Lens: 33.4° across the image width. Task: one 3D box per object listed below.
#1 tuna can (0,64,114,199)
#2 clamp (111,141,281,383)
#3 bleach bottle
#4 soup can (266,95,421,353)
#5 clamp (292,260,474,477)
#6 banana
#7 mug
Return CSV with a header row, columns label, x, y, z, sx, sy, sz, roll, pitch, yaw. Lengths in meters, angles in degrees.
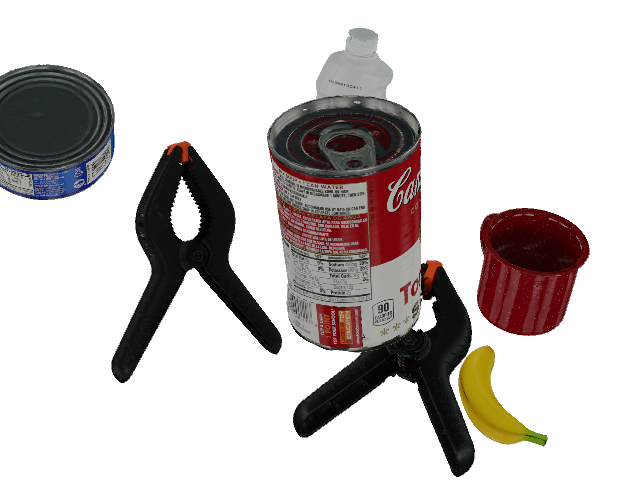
label,x,y,z,sx,sy,sz,roll,pitch,yaw
tuna can,-0.172,-0.068,0.668,0.086,0.086,0.034,0,-35,-10
clamp,-0.108,0.018,0.956,0.164,0.210,0.036,1,-1,-33
bleach bottle,0.039,-0.095,1.109,0.102,0.251,0.068,13,33,11
soup can,0.013,-0.007,0.497,0.068,0.102,0.068,-3,35,2
clamp,0.050,0.082,0.742,0.120,0.039,0.171,10,44,2
banana,0.192,0.178,1.222,0.069,0.037,0.198,10,24,-15
mug,0.180,0.024,0.963,0.093,0.081,0.117,-18,44,-24
